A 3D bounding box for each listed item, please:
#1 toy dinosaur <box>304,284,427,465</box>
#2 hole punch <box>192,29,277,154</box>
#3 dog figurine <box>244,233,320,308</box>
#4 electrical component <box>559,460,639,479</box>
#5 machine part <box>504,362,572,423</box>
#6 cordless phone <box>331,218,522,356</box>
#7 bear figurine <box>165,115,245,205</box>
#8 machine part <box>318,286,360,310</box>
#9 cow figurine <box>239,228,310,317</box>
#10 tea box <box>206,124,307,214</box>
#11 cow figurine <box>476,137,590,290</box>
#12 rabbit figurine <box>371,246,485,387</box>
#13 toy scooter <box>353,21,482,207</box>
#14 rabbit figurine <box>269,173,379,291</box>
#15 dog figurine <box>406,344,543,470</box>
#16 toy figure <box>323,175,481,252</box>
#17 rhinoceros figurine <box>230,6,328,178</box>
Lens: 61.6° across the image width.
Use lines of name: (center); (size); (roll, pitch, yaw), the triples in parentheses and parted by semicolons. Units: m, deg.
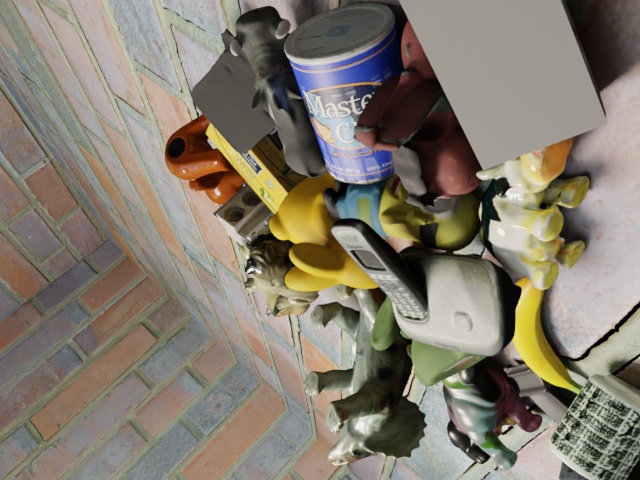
toy dinosaur: (0.087, 0.167, 0.826); (0.192, 0.404, 0.131); (12, 177, -32)
hole punch: (-0.085, -0.193, 0.705); (0.116, 0.092, 0.142); (-34, 97, 36)
dog figurine: (-0.048, 0.059, 0.934); (0.172, 0.121, 0.190); (9, 172, -10)
electrical component: (0.380, 0.314, 0.681); (0.134, 0.058, 0.115); (25, 154, 1)
machine part: (0.313, 0.214, 0.710); (0.139, 0.039, 0.084); (46, 153, 8)
cordless phone: (0.106, 0.033, 0.547); (0.184, 0.089, 0.147); (43, 157, -30)
bear figurine: (-0.177, -0.125, 0.953); (0.132, 0.120, 0.195); (-18, 153, 22)
machine part: (0.080, 0.123, 0.923); (0.243, 0.079, 0.079); (46, 158, 6)
cow figurine: (-0.087, 0.069, 1.067); (0.194, 0.127, 0.085); (54, 160, -9)
tea box: (-0.087, -0.130, 0.812); (0.169, 0.068, 0.098); (50, 158, -4)
cow figurine: (0.184, -0.038, 0.488); (0.098, 0.068, 0.167); (34, 154, 44)
rabbit figurine: (0.145, 0.095, 0.718); (0.159, 0.121, 0.170); (-51, 54, 42)
toy scooter: (0.089, -0.094, 0.469); (0.075, 0.135, 0.183); (22, 148, 42)
rabbit figurine: (0.024, -0.001, 0.705); (0.173, 0.162, 0.121); (45, 149, 21)
dog figurine: (0.216, 0.220, 0.813); (0.219, 0.108, 0.191); (51, 161, 1)
toy figure: (0.094, -0.038, 0.612); (0.180, 0.082, 0.089); (7, 158, 38)
rhinoceros figurine: (-0.037, -0.158, 0.592); (0.073, 0.112, 0.190); (-8, 124, 21)
